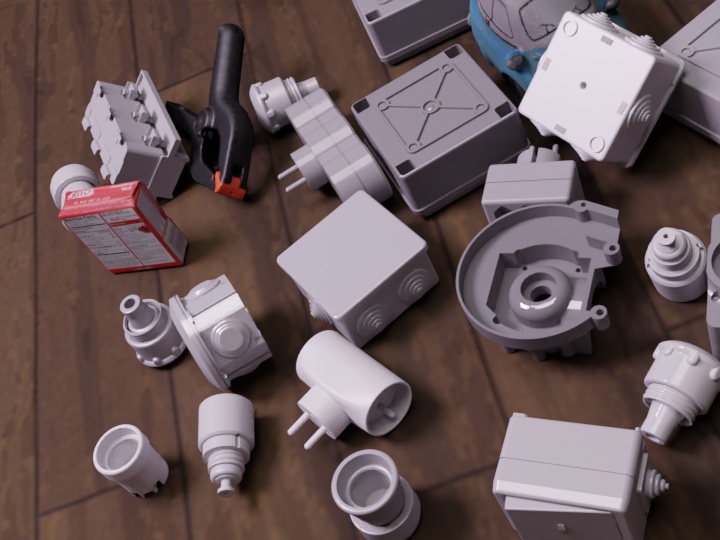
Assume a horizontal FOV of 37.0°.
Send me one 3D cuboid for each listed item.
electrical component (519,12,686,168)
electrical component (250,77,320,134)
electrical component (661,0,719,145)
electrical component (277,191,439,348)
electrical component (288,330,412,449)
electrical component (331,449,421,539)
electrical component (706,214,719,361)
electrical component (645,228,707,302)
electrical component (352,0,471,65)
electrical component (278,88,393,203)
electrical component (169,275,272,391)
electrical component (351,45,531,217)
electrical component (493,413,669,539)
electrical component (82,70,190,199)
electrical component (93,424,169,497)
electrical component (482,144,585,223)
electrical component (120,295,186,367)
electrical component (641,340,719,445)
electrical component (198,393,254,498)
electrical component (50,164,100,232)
[{"bbox_3d":[0.177,-0.135,0.797,0.100,0.048,0.099,39,116,32],"label":"electrical component"},{"bbox_3d":[-0.066,-0.155,0.977,0.062,0.048,0.048,-24,48,-3],"label":"electrical component"},{"bbox_3d":[0.290,-0.149,0.800,0.109,0.056,0.109,-39,48,-8],"label":"electrical component"},{"bbox_3d":[0.000,0.000,0.819,0.100,0.048,0.100,-40,48,-9],"label":"electrical component"},{"bbox_3d":[-0.017,0.092,0.758,0.079,0.044,0.077,-46,50,-13],"label":"electrical component"},{"bbox_3d":[0.012,0.148,0.693,0.045,0.055,0.045,-13,50,15],"label":"electrical component"},{"bbox_3d":[0.252,0.009,0.692,0.050,0.055,0.089,-1,54,24],"label":"electrical component"},{"bbox_3d":[0.210,-0.008,0.715,0.040,0.078,0.040,-10,65,22],"label":"electrical component"},{"bbox_3d":[0.049,-0.258,0.996,0.109,0.056,0.108,-25,48,5],"label":"electrical component"},{"bbox_3d":[-0.034,-0.090,0.904,0.074,0.052,0.138,-32,47,-1],"label":"electrical component"},{"bbox_3d":[-0.106,0.046,0.812,0.051,0.080,0.080,-31,47,-7],"label":"electrical component"},{"bbox_3d":[0.065,-0.114,0.875,0.109,0.056,0.108,-30,48,-1],"label":"electrical component"},{"bbox_3d":[0.135,0.131,0.646,0.096,0.061,0.061,3,56,27],"label":"electrical component"},{"bbox_3d":[-0.210,-0.123,0.994,0.078,0.063,0.121,-60,40,28],"label":"electrical component"},{"bbox_3d":[-0.166,0.141,0.786,0.040,0.046,0.040,-13,50,15],"label":"electrical component"},{"bbox_3d":[0.135,-0.066,0.813,0.066,0.047,0.076,-1,52,24],"label":"electrical component"},{"bbox_3d":[-0.167,0.044,0.852,0.048,0.062,0.048,-12,50,15],"label":"electrical component"},{"bbox_3d":[0.197,0.078,0.672,0.048,0.048,0.062,23,74,36],"label":"electrical component"},{"bbox_3d":[-0.096,0.125,0.770,0.040,0.040,0.078,-16,49,12],"label":"electrical component"},{"bbox_3d":[-0.259,-0.066,0.992,0.045,0.045,0.055,-32,47,-2],"label":"electrical component"}]
